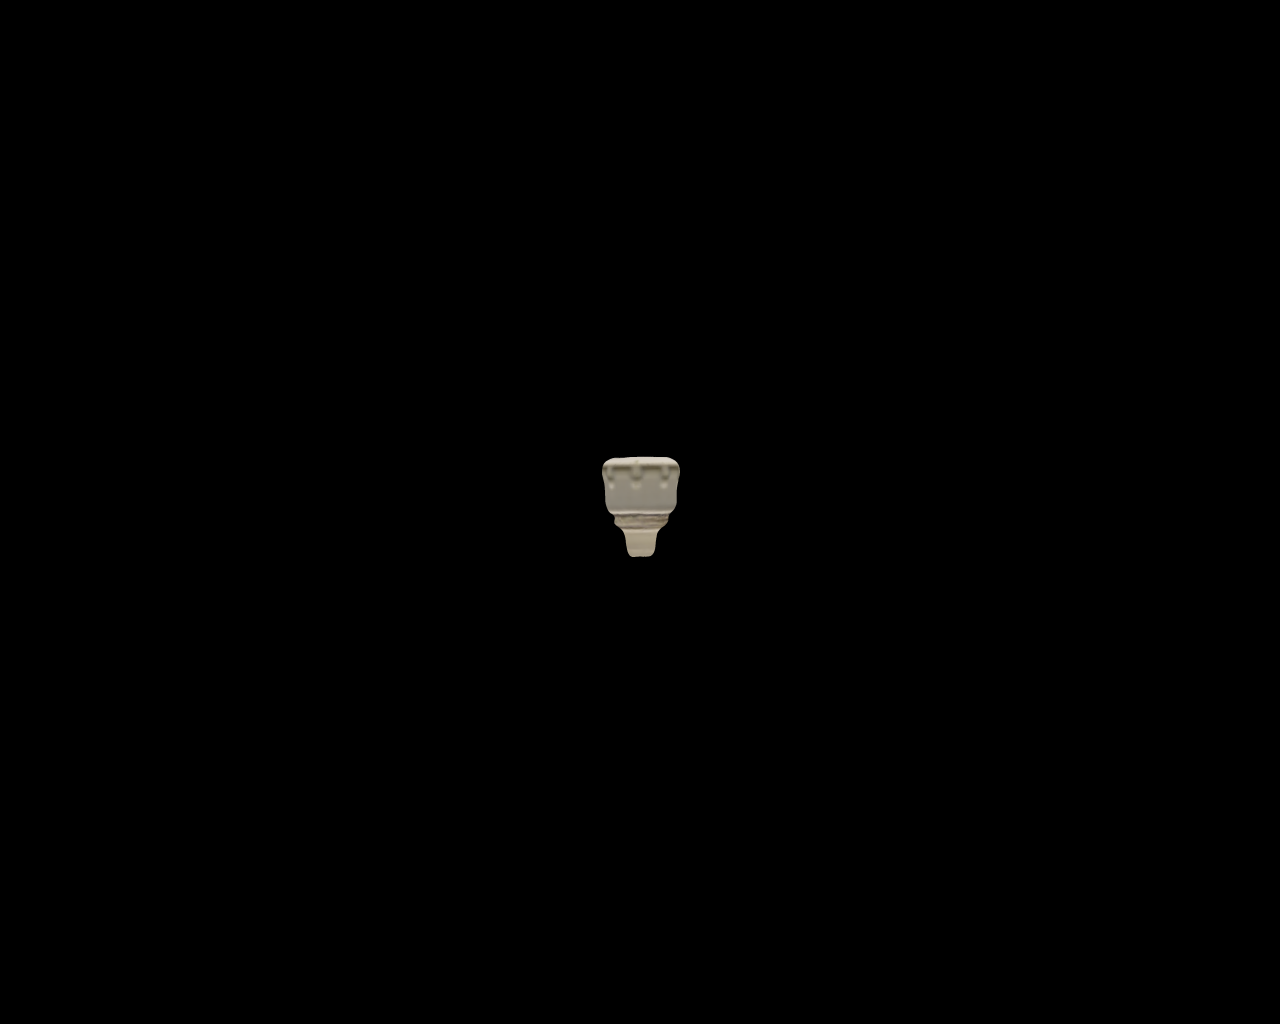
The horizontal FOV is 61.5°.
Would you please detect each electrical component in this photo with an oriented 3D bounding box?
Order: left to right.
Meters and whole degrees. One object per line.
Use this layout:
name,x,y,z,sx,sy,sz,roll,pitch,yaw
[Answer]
electrical component,0.001,-0.003,0.650,0.048,0.062,0.048,0,2,0
